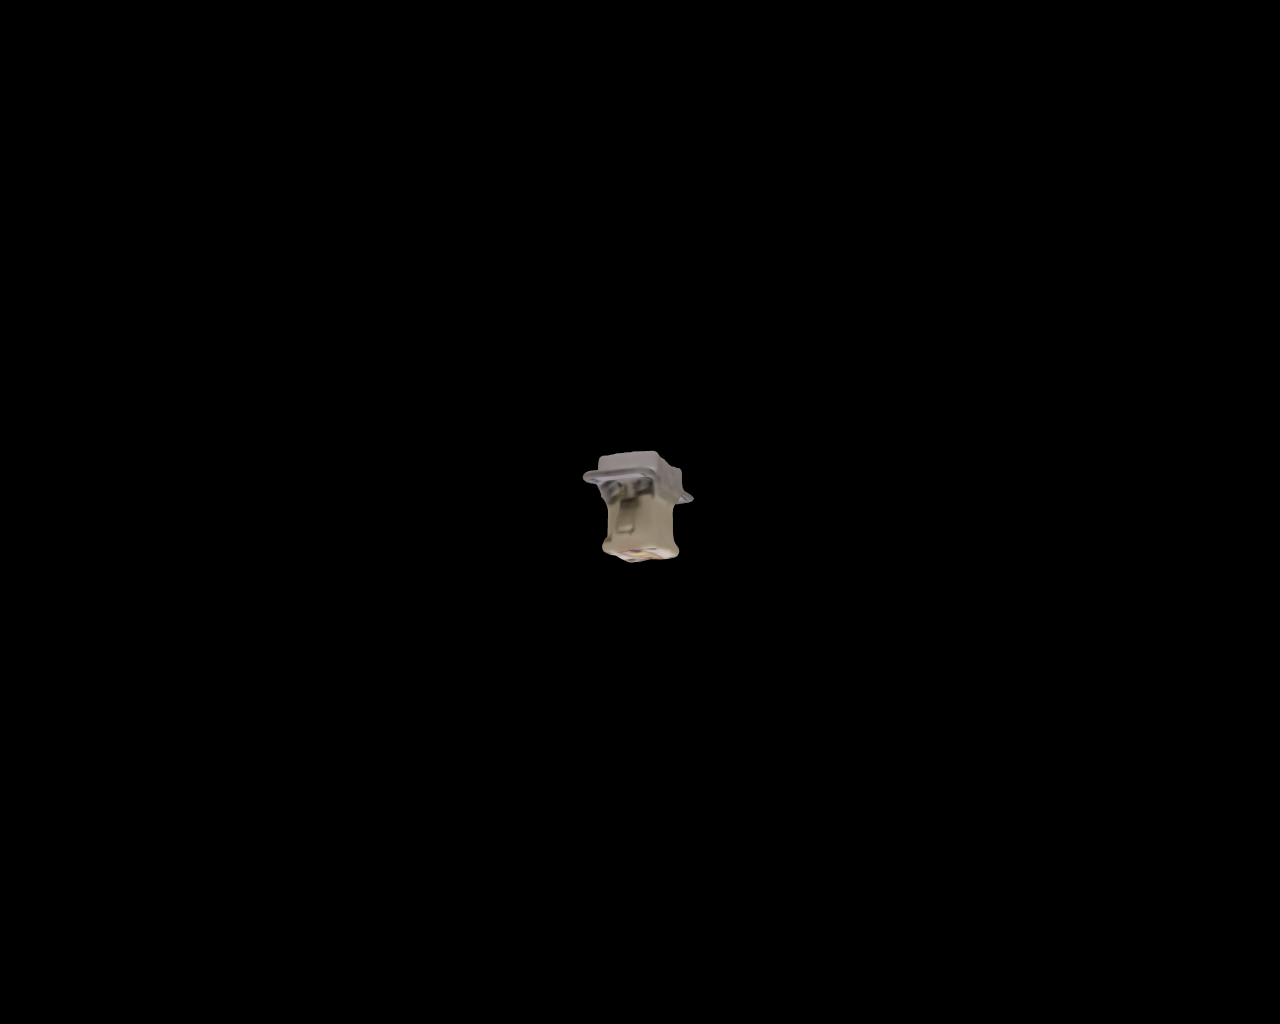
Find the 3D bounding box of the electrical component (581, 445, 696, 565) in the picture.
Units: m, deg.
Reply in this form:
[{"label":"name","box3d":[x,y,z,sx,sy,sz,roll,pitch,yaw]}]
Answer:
[{"label":"electrical component","box3d":[0.001,-0.003,0.650,0.042,0.064,0.081,-6,-15,23]}]
